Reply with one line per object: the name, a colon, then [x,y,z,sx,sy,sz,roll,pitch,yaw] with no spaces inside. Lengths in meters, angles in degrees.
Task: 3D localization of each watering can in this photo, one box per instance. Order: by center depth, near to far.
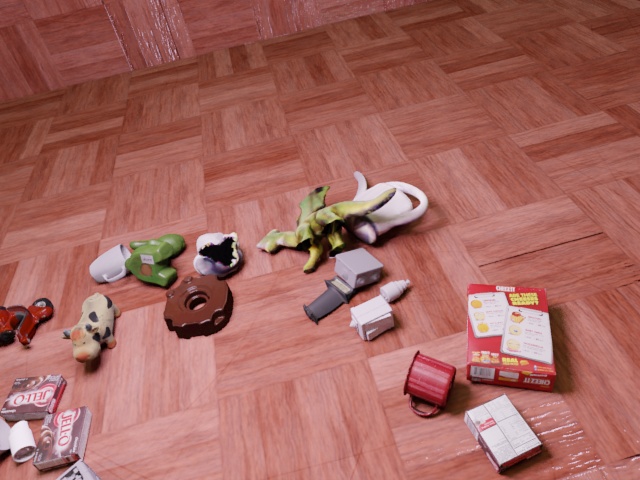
watering can: [0.143,-0.101,1.447,0.226,0.102,0.351,-34,33,-20]

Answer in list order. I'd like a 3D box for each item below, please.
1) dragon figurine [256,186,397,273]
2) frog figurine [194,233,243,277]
dragon figurine: [0.004,-0.069,1.365,0.408,0.120,0.248,-34,40,12]
frog figurine: [-0.285,0.041,1.403,0.139,0.121,0.158,-48,16,-23]
